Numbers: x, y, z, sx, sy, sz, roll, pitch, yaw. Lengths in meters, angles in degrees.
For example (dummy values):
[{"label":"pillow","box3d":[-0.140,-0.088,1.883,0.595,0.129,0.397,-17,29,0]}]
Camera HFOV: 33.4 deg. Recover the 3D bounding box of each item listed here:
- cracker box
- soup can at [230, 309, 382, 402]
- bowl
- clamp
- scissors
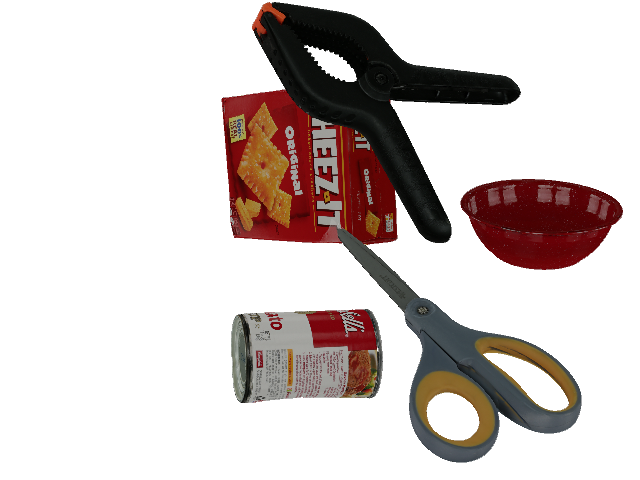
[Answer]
[{"label":"cracker box","box3d":[-0.017,-0.081,1.146,0.071,0.164,0.214,-8,7,-39]},{"label":"soup can","box3d":[-0.012,0.087,0.801,0.102,0.068,0.069,-1,0,-14]},{"label":"bowl","box3d":[0.223,-0.013,1.090,0.162,0.055,0.162,-1,22,0]},{"label":"clamp","box3d":[0.039,-0.101,0.784,0.210,0.164,0.036,27,-32,-8]},{"label":"scissors","box3d":[0.049,0.056,0.594,0.096,0.016,0.202,-34,46,-30]}]
